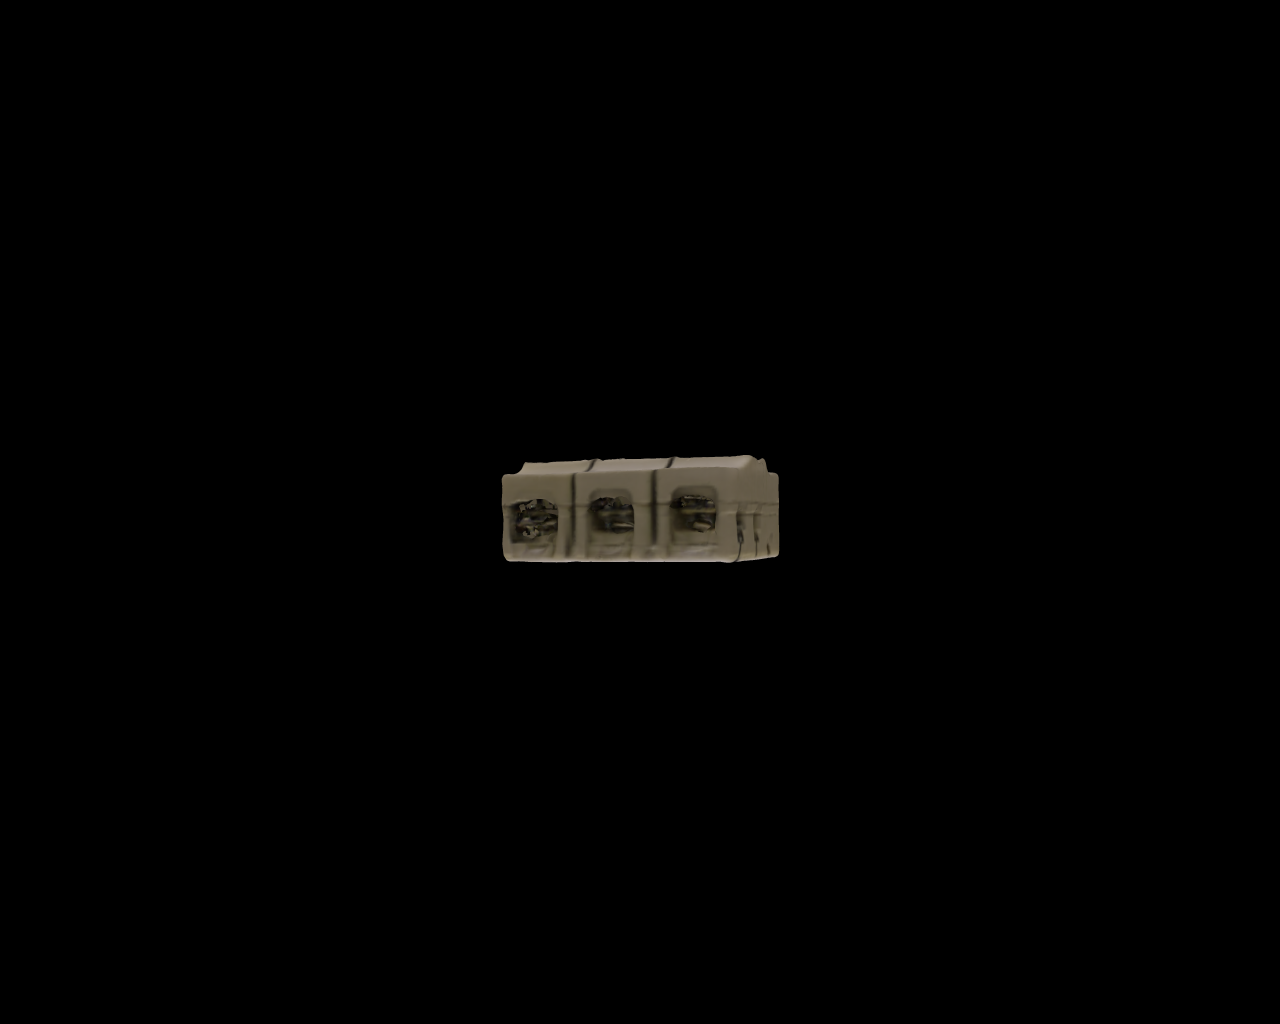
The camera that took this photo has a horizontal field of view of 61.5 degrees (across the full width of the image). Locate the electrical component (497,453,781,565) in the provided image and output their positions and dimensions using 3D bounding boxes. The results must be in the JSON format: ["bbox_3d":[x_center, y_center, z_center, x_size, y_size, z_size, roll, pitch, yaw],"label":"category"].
[{"bbox_3d":[0.001,-0.003,0.650,0.150,0.061,0.089,0,0,25],"label":"electrical component"}]
